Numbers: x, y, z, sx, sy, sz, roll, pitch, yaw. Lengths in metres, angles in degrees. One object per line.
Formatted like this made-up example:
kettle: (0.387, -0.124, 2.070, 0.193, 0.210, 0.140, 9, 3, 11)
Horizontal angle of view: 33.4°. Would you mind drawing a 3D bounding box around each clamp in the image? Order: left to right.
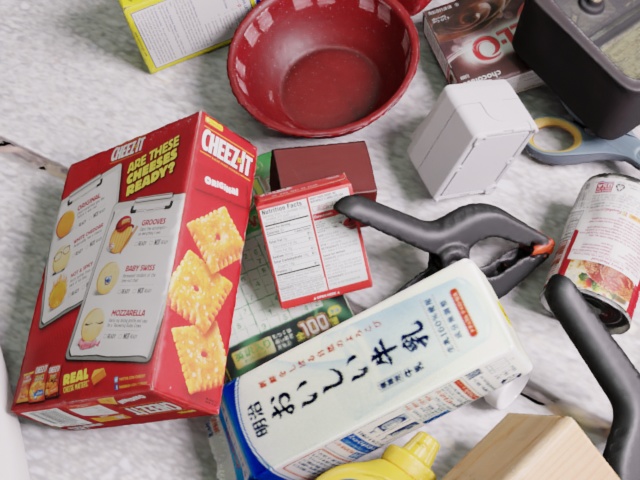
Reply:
clamp: (0.090, 0.024, 0.802, 0.171, 0.120, 0.039, 0, 23, -11)
clamp: (0.242, 0.119, 0.726, 0.164, 0.036, 0.210, -6, 83, -17)

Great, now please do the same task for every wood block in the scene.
wood block: (0.095, 0.212, 0.669, 0.206, 0.090, 0.091, -40, 95, -18)

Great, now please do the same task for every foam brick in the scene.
foam brick: (0.002, -0.042, 0.849, 0.078, 0.053, 0.051, -6, 59, -9)

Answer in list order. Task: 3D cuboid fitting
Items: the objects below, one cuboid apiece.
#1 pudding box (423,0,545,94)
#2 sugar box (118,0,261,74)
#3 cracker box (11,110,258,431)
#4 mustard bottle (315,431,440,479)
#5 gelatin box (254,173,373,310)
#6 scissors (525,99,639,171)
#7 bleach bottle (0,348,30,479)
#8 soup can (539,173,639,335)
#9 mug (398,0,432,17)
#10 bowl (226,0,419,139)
pudding box: (0.154, -0.168, 0.902, 0.113, 0.039, 0.090, -21, 63, -1)
sugar box: (-0.084, -0.217, 0.935, 0.176, 0.093, 0.048, -23, 63, -4)
cracker box: (-0.136, 0.029, 0.800, 0.164, 0.072, 0.213, -15, 57, 39)
mustard bottle: (0.021, 0.212, 0.728, 0.096, 0.058, 0.191, 34, 73, 15)
gelatin box: (-0.005, 0.001, 0.807, 0.073, 0.089, 0.030, -15, 20, -4)
scissors: (0.231, -0.058, 0.828, 0.096, 0.016, 0.202, -30, 50, 2)
bleach bottle: (-0.287, 0.129, 0.817, 0.102, 0.068, 0.251, -20, 61, -3)
soup can: (0.211, 0.010, 0.790, 0.068, 0.068, 0.102, 19, 68, 17)
mug: (0.087, -0.243, 0.907, 0.117, 0.093, 0.081, 18, 56, 39)
bowl: (0.005, -0.143, 0.905, 0.162, 0.055, 0.162, -4, 64, 7)
